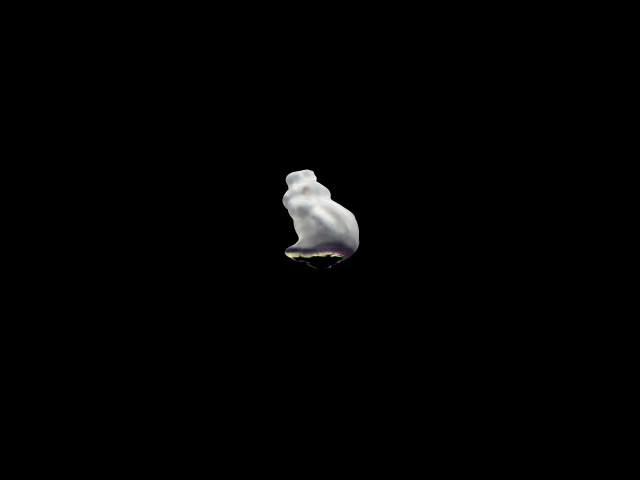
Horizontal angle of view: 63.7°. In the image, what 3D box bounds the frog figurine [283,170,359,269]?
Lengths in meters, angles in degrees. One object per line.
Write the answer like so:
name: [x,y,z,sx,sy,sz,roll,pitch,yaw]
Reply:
frog figurine: [0.003,-0.043,0.850,0.137,0.162,0.121,13,-21,-38]
